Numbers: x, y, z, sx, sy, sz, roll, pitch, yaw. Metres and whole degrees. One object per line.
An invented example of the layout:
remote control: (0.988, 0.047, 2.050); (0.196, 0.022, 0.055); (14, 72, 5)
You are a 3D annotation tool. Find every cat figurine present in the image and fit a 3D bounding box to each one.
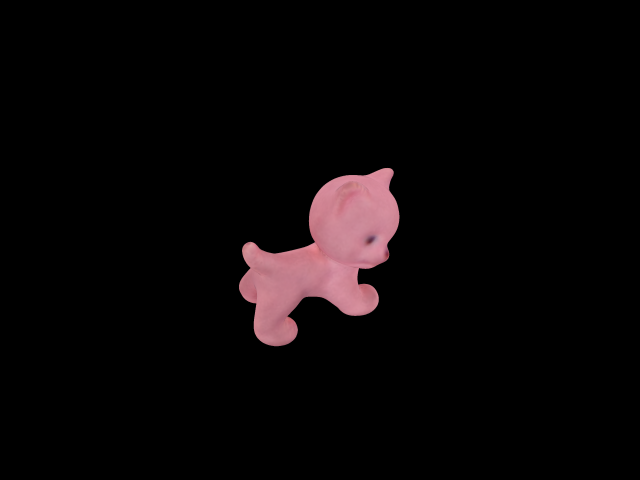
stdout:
cat figurine: (0.004, 0.001, 0.400); (0.128, 0.118, 0.067); (-20, 50, -17)
